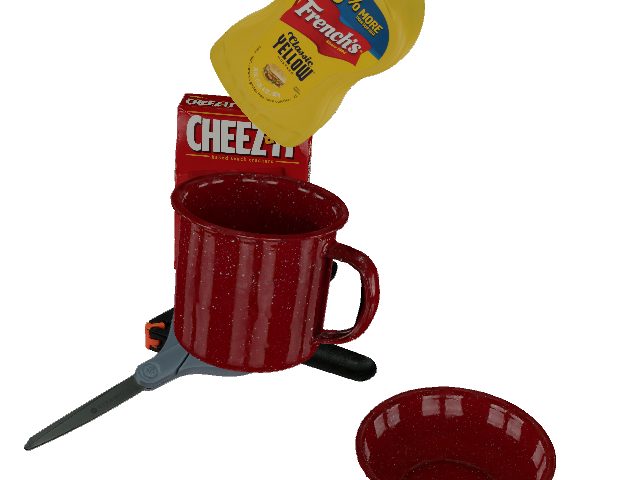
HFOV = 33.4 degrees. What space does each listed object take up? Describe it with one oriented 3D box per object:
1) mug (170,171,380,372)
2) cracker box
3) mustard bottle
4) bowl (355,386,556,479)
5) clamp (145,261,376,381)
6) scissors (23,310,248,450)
[{"bbox_3d":[-0.024,0.020,0.564,0.117,0.081,0.093,14,24,17],"label":"mug"},{"bbox_3d":[-0.096,-0.065,1.321,0.164,0.214,0.072,4,21,1],"label":"cracker box"},{"bbox_3d":[0.013,-0.151,0.729,0.192,0.096,0.058,-37,3,36],"label":"mustard bottle"},{"bbox_3d":[0.108,0.189,0.876,0.162,0.055,0.162,1,30,0],"label":"bowl"},{"bbox_3d":[-0.056,0.086,1.001,0.209,0.036,0.165,-9,37,-18],"label":"clamp"},{"bbox_3d":[-0.120,0.077,0.755,0.201,0.096,0.016,-15,-35,-18],"label":"scissors"}]
